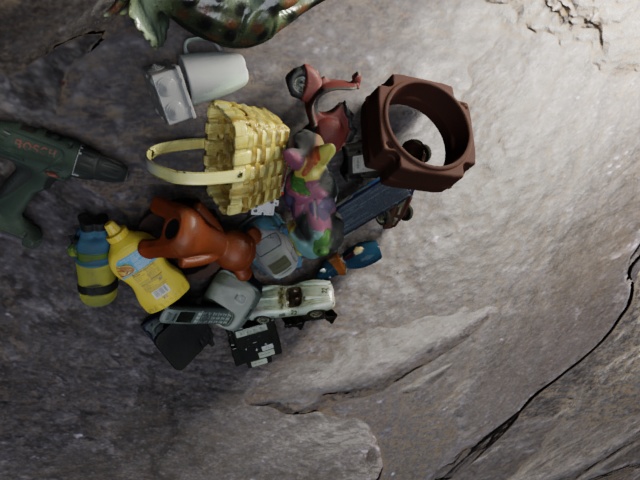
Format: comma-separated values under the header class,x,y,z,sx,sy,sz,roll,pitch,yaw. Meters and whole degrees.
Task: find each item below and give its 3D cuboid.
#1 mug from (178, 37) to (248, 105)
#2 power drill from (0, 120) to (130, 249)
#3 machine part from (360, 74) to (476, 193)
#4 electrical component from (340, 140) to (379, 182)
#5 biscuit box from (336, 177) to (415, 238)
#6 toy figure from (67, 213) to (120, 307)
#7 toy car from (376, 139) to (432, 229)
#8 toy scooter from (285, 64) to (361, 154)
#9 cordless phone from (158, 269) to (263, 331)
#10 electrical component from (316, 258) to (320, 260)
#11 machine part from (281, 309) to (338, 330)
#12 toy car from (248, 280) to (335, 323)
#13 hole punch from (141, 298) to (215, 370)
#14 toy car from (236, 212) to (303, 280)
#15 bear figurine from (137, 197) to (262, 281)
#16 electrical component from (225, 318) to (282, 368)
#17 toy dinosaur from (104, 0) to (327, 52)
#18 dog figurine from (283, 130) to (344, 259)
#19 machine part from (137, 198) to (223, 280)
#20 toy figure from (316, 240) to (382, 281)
class,x,y,z,sx,sy,sz,roll,pitch,yaw
mug,-0.182,-0.291,0.914,0.107,0.081,0.109,-14,86,-19
power drill,-0.478,-0.089,0.929,0.232,0.086,0.207,26,112,-26
machine part,0.183,-0.198,1.000,0.201,0.087,0.201,6,72,-20
electrical component,0.101,-0.164,1.084,0.119,0.048,0.074,-6,121,-12
biscuit box,0.093,-0.072,1.080,0.203,0.059,0.062,-31,102,26
toy figure,-0.426,0.041,1.012,0.082,0.089,0.180,9,120,-1
toy car,0.175,-0.111,1.120,0.089,0.053,0.202,-12,124,-42
toy scooter,0.023,-0.244,0.998,0.135,0.075,0.183,-19,119,-3
cordless phone,-0.223,0.117,1.079,0.184,0.089,0.146,4,134,-38
electrical component,-0.002,-0.003,1.158,0.063,0.021,0.093,-23,123,-3
machine part,-0.030,0.172,1.221,0.139,0.084,0.039,3,111,-29
toy car,-0.068,0.131,1.163,0.202,0.073,0.056,-6,146,1
hole punch,-0.306,0.197,1.153,0.116,0.092,0.142,-43,124,-27
toy car,-0.097,0.025,1.099,0.109,0.103,0.161,-30,121,2
bear figurine,-0.210,0.002,0.991,0.195,0.132,0.120,23,77,-53
electrical component,-0.150,0.227,1.224,0.115,0.058,0.134,-12,122,-8
toy dinosaur,-0.147,-0.374,0.853,0.405,0.131,0.192,8,128,-26
dog figurine,-0.014,-0.085,0.959,0.108,0.191,0.219,-7,155,-2
machine part,-0.272,0.000,1.058,0.179,0.056,0.179,-7,120,-12
toy figure,0.060,0.048,1.187,0.154,0.058,0.064,-21,117,1
